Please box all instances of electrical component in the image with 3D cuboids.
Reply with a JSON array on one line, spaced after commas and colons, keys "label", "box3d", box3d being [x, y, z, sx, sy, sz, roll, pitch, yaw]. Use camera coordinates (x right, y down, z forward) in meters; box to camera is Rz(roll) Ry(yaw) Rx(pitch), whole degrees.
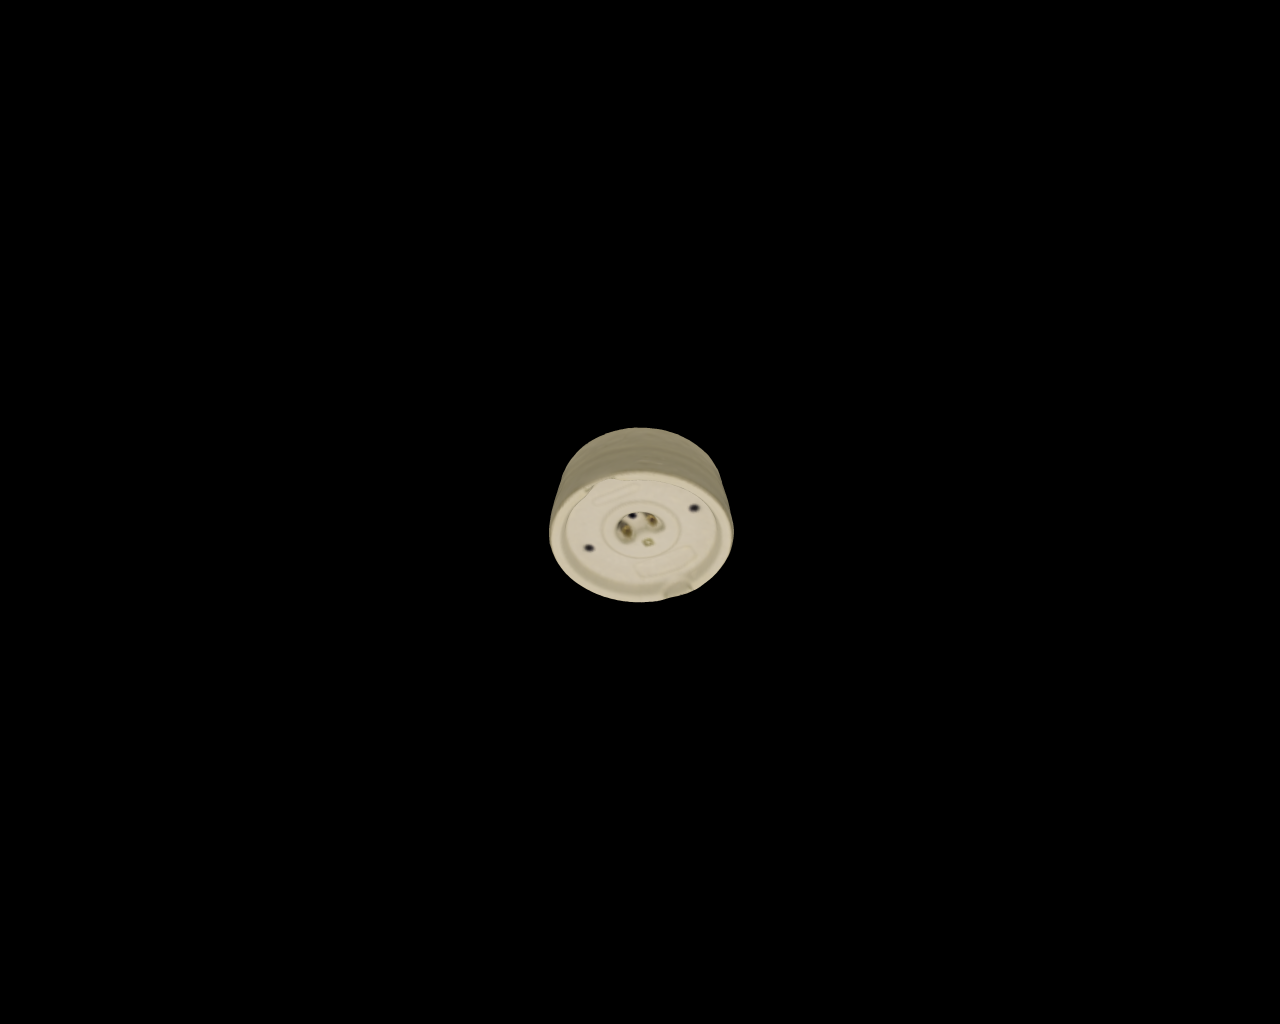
[{"label": "electrical component", "box3d": [0.001, -0.003, 0.650, 0.108, 0.108, 0.060, 0, 42, 0]}]
